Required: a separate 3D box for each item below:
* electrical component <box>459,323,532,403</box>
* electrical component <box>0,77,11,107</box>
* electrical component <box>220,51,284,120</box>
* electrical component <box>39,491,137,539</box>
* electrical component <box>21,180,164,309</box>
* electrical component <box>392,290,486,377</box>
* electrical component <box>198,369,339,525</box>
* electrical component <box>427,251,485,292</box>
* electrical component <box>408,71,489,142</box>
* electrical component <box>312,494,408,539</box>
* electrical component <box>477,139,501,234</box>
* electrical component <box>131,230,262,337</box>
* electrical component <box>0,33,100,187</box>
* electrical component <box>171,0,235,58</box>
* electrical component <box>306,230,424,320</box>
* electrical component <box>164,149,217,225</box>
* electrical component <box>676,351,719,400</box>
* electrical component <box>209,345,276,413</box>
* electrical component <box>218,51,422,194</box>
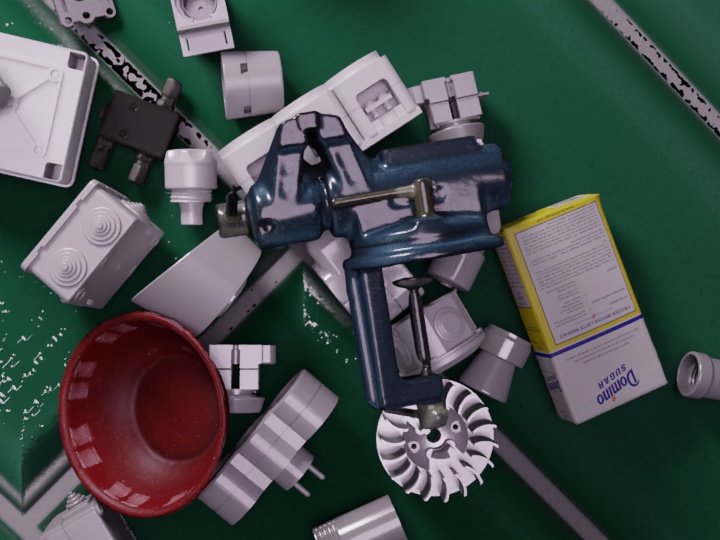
[{"bbox_3d":[0.116,0.079,0.913,0.045,0.045,0.055,27,89,-6],"label":"electrical component"},{"bbox_3d":[-0.296,-0.148,0.810,0.048,0.048,0.062,-25,87,-3],"label":"electrical component"},{"bbox_3d":[-0.088,-0.153,0.882,0.047,0.055,0.055,-6,93,-8],"label":"electrical component"},{"bbox_3d":[-0.221,0.228,0.881,0.061,0.062,0.096,-30,95,-3],"label":"electrical component"},{"bbox_3d":[-0.209,-0.017,0.855,0.048,0.099,0.099,39,89,7],"label":"electrical component"},{"bbox_3d":[0.059,0.056,0.891,0.080,0.080,0.051,-30,89,-3],"label":"electrical component"},{"bbox_3d":[-0.064,0.158,0.896,0.074,0.052,0.138,41,89,-5],"label":"electrical component"},{"bbox_3d":[0.088,-0.018,0.909,0.040,0.040,0.078,27,85,-5],"label":"electrical component"},{"bbox_3d":[0.077,-0.131,0.901,0.066,0.048,0.055,-12,86,-4],"label":"electrical component"},{"bbox_3d":[-0.004,0.226,0.909,0.081,0.043,0.043,-24,94,-4],"label":"electrical component"},{"bbox_3d":[0.076,-0.060,0.882,0.096,0.061,0.061,-11,137,4],"label":"electrical component"},{"bbox_3d":[-0.128,0.004,0.863,0.064,0.099,0.099,39,89,-11],"label":"electrical component"},{"bbox_3d":[-0.277,-0.131,0.864,0.109,0.056,0.108,13,91,-6],"label":"electrical component"},{"bbox_3d":[-0.129,-0.213,0.870,0.042,0.064,0.081,-11,93,-3],"label":"electrical component"},{"bbox_3d":[0.000,0.000,0.895,0.059,0.054,0.095,-39,95,-2],"label":"electrical component"},{"bbox_3d":[-0.139,-0.068,0.886,0.043,0.043,0.062,-1,94,-5],"label":"electrical component"},{"bbox_3d":[0.305,0.094,0.933,0.046,0.040,0.040,12,91,-11],"label":"electrical component"},{"bbox_3d":[-0.103,0.090,0.895,0.066,0.048,0.055,1,85,-5],"label":"electrical component"},{"bbox_3d":[-0.034,-0.109,0.869,0.150,0.089,0.061,-33,95,-3],"label":"electrical component"}]
